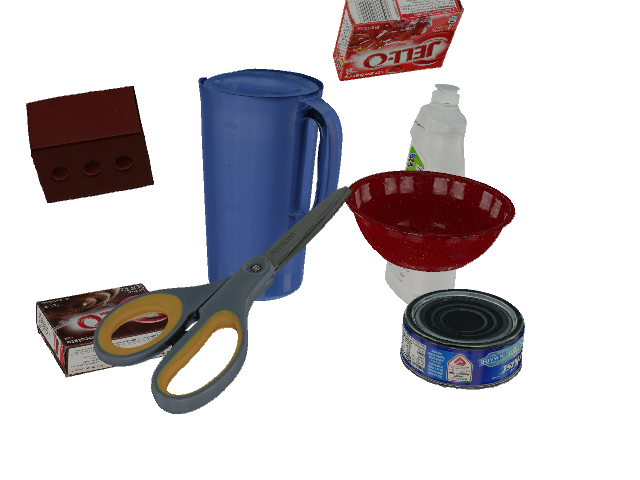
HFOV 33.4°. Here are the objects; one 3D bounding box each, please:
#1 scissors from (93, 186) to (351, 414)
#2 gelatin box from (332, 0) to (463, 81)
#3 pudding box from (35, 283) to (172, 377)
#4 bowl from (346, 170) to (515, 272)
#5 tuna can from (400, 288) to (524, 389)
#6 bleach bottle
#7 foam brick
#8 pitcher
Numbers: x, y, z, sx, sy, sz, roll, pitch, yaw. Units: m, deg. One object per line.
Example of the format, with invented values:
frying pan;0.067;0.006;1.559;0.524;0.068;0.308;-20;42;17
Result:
scissors;-0.058;0.021;0.626;0.096;0.016;0.201;11;42;17
gelatin box;0.059;-0.160;0.830;0.089;0.030;0.073;-9;-24;-12
pudding box;-0.206;0.084;1.025;0.113;0.039;0.090;-12;30;-28
bowl;0.102;-0.014;1.020;0.162;0.055;0.162;3;24;-1
tuna can;0.099;0.067;0.746;0.086;0.034;0.086;0;25;0
bleach bottle;0.131;-0.054;1.240;0.068;0.251;0.103;-1;22;-21
foam brick;-0.161;-0.067;0.744;0.078;0.051;0.053;-11;-39;-7
pitcher;-0.060;-0.059;1.164;0.145;0.243;0.149;0;21;-8
